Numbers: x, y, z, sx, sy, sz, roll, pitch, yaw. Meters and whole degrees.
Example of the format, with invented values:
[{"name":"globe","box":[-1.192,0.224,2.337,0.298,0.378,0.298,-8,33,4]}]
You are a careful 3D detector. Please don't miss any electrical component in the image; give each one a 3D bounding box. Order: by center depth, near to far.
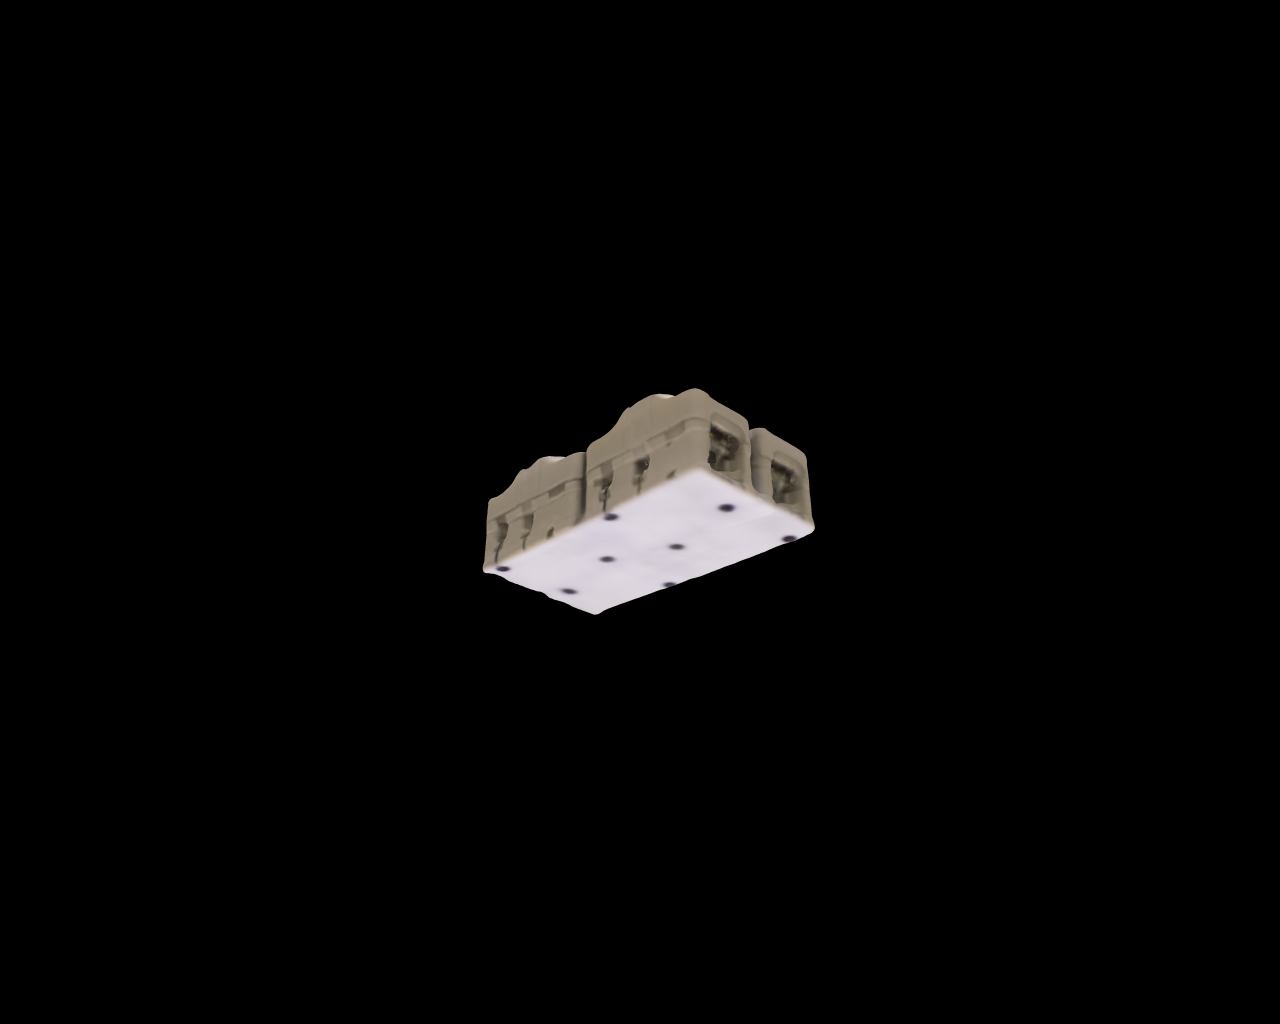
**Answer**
[{"name":"electrical component","box":[0.001,-0.003,0.650,0.186,0.060,0.105,-25,-37,38]}]
